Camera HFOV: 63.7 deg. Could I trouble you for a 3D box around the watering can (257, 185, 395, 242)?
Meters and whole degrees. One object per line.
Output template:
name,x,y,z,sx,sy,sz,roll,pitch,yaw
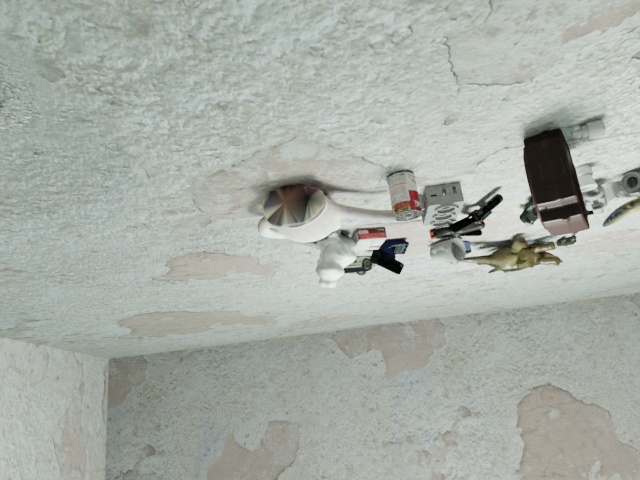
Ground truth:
watering can,0.004,-0.062,1.239,0.347,0.105,0.221,-10,161,12

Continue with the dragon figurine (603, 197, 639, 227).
dragon figurine,0.933,-0.150,1.293,0.243,0.124,0.402,-3,154,-35

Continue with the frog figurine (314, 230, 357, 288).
frog figurine,0.049,0.063,1.544,0.136,0.162,0.122,-19,158,30
